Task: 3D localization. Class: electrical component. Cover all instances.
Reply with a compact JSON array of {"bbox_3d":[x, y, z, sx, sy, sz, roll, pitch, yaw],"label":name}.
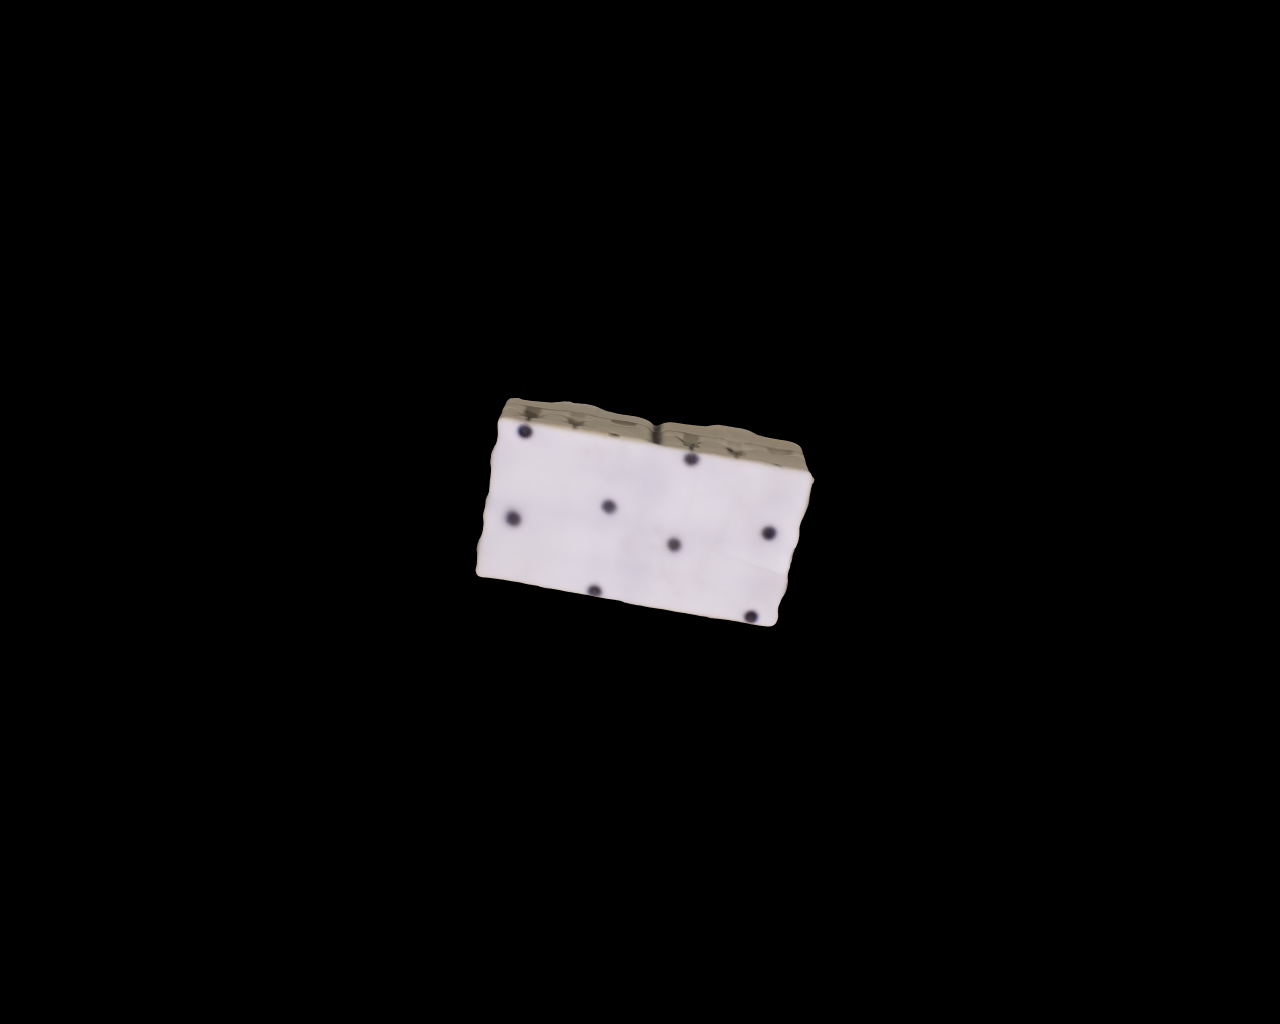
[{"bbox_3d":[0.001,-0.003,0.650,0.186,0.105,0.060,10,20,-3],"label":"electrical component"}]
